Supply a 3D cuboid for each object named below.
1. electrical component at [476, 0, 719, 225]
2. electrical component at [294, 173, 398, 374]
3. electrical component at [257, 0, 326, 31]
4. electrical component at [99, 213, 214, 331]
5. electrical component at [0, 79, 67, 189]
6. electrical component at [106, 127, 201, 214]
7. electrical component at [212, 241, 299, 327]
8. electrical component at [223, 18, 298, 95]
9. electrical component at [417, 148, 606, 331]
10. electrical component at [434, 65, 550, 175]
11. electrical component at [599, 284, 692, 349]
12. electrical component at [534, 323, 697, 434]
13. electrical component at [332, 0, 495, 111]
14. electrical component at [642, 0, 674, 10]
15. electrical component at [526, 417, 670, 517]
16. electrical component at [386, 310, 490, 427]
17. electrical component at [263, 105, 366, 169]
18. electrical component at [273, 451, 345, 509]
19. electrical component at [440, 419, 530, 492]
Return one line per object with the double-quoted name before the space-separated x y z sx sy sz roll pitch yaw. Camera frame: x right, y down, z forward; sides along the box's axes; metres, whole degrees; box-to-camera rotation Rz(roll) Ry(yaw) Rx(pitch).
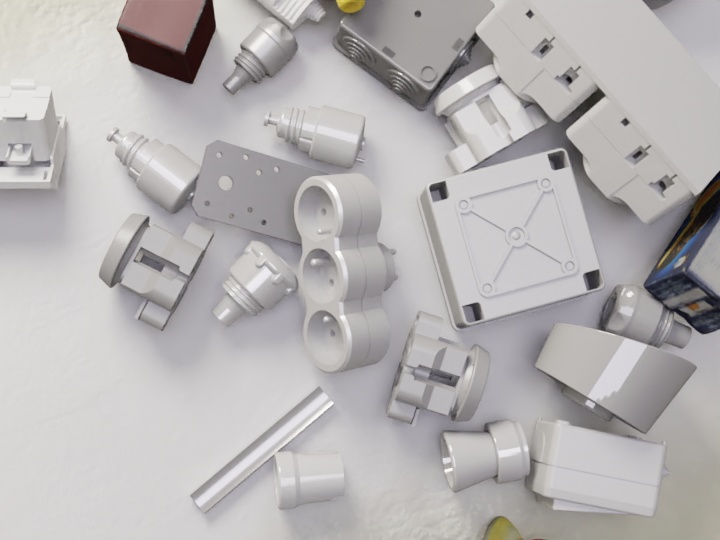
"electrical component" 0.181 -0.134 0.771 0.186 0.060 0.105 49 50 2
"electrical component" 0.000 0.000 0.768 0.074 0.052 0.138 -9 98 -42
"electrical component" -0.059 -0.213 0.794 0.081 0.043 0.043 41 83 0
"electrical component" -0.147 -0.004 0.760 0.057 0.058 0.078 28 83 -4
"electrical component" -0.274 -0.094 0.750 0.121 0.063 0.078 0 44 -4
"electrical component" -0.148 -0.075 0.775 0.078 0.040 0.040 37 83 0
"electrical component" -0.078 0.013 0.770 0.062 0.048 0.048 -44 89 0
"electrical component" -0.076 -0.154 0.792 0.035 0.035 0.061 43 85 1
"electrical component" 0.108 -0.021 0.780 0.109 0.056 0.108 -15 85 -5
"electrical component" 0.090 -0.113 0.788 0.078 0.058 0.057 -31 90 -5
"electrical component" 0.211 0.038 0.789 0.062 0.043 0.043 22 83 -3
"electrical component" 0.176 0.070 0.756 0.099 0.099 0.064 32 89 -1
"electrical component" 0.040 -0.182 0.796 0.100 0.048 0.099 37 83 0
"electrical component" 0.218 -0.247 0.807 0.099 0.064 0.099 0 84 -4
"electrical component" 0.173 0.144 0.766 0.096 0.061 0.061 12 83 -3
"electrical component" 0.058 0.075 0.766 0.057 0.058 0.078 18 93 -2
"electrical component" -0.031 -0.101 0.786 0.078 0.040 0.040 15 83 -3
"electrical component" -0.036 0.147 0.762 0.046 0.040 0.040 -3 84 -10
"electrical component" 0.089 0.132 0.769 0.055 0.045 0.045 -9 85 -6
